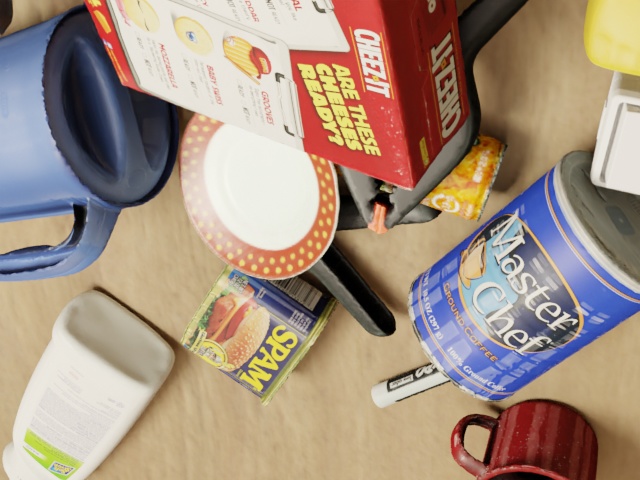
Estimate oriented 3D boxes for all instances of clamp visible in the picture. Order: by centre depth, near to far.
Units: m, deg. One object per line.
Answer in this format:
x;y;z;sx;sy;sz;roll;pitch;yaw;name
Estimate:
0.062;-0.106;0.621;0.164;0.036;0.210;6;106;10;clamp
-0.005;0.001;0.753;0.172;0.039;0.120;18;118;16;clamp

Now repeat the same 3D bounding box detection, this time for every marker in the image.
0.091;0.099;0.795;0.121;0.020;0.020;-26;110;32;marker

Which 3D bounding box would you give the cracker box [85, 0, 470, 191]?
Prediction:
-0.035;-0.133;0.551;0.214;0.072;0.164;22;148;30;cracker box

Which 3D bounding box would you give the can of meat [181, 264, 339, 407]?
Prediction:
-0.047;0.062;0.800;0.084;0.057;0.102;34;127;-1;can of meat

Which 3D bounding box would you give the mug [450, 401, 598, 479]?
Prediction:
0.149;0.167;0.780;0.117;0.081;0.093;27;127;1;mug

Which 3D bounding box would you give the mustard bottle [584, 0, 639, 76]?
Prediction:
0.198;-0.179;0.546;0.096;0.058;0.192;7;124;7;mustard bottle

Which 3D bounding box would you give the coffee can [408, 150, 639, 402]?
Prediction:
0.139;0.026;0.676;0.102;0.102;0.141;41;127;-9;coffee can

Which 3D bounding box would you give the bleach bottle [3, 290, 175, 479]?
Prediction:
-0.221;0.153;0.923;0.102;0.068;0.251;37;129;-5;bleach bottle

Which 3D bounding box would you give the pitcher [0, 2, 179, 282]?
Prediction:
-0.229;-0.060;0.736;0.243;0.149;0.145;-10;119;29;pitcher
